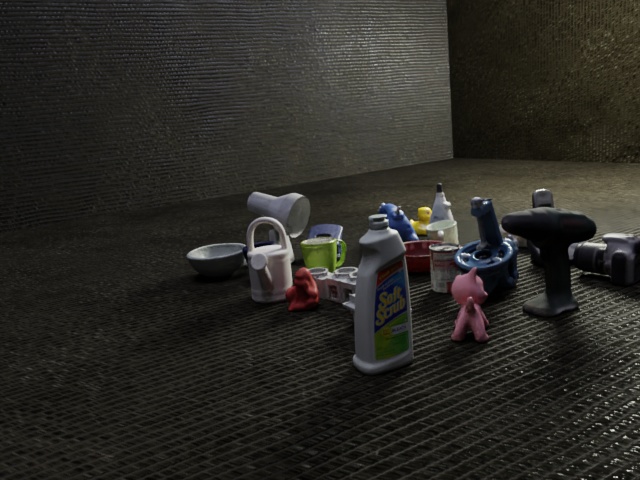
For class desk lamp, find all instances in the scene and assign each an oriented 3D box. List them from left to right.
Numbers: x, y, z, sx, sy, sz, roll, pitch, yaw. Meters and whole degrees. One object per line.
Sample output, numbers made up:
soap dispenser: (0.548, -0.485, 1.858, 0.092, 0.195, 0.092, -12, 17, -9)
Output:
desk lamp: (-0.127, -0.031, 1.627, 0.202, 0.214, 0.118, 2, 15, 31)

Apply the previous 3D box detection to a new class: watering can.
watering can: (-0.118, 0.044, 1.336, 0.101, 0.194, 0.172, -8, 13, -12)

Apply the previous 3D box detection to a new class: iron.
iron: (0.207, -0.048, 1.722, 0.119, 0.141, 0.258, -8, 13, -10)

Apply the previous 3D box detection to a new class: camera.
camera: (0.650, 0.030, 1.277, 0.144, 0.101, 0.136, -16, 17, -40)

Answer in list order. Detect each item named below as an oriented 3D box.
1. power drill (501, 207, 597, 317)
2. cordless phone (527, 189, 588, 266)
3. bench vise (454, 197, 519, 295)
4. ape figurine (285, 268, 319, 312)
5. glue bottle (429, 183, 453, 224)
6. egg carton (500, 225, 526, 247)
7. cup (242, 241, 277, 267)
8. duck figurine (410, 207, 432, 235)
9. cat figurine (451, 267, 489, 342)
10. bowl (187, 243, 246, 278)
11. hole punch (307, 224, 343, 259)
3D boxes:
power drill: (0.440, 0.035, 1.102, 0.230, 0.208, 0.075, -13, 15, -29)
cordless phone: (0.584, -0.036, 1.408, 0.148, 0.185, 0.094, -9, 13, -16)
bench vise: (0.359, 0.006, 1.239, 0.121, 0.220, 0.208, 1, 14, 26)
ape figurine: (-0.036, 0.106, 1.257, 0.076, 0.092, 0.077, -17, 17, -40)
glue bottle: (0.371, -0.087, 1.753, 0.077, 0.173, 0.037, 5, 17, 39)
egg carton: (0.580, -0.021, 1.604, 0.107, 0.069, 0.149, -13, 15, -30)
cup: (-0.149, 0.056, 1.523, 0.091, 0.095, 0.118, 0, 14, 24)
duck figurine: (0.336, -0.064, 1.864, 0.104, 0.086, 0.078, 2, 15, 29)
cat figurine: (0.273, 0.111, 1.047, 0.067, 0.118, 0.128, -2, 13, 15)
bowl: (-0.282, 0.063, 1.595, 0.167, 0.075, 0.167, -5, 13, 1)
hole punch: (0.015, 0.006, 1.680, 0.108, 0.091, 0.101, -2, 13, 15)
